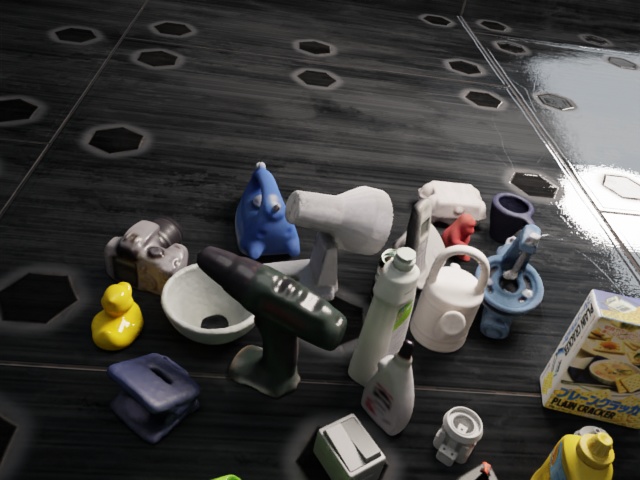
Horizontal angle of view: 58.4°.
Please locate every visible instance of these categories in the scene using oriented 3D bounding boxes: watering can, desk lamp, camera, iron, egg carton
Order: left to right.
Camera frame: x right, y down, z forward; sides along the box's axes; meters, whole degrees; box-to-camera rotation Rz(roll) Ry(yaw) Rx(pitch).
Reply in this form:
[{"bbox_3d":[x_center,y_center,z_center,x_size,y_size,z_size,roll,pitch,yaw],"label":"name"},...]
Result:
[{"bbox_3d":[-0.287,0.014,1.016,0.143,0.101,0.137,18,39,10],"label":"camera"},{"bbox_3d":[-0.111,-0.077,1.140,0.119,0.141,0.257,-4,40,-17],"label":"iron"},{"bbox_3d":[0.009,0.004,1.007,0.204,0.213,0.117,-5,40,-19],"label":"desk lamp"},{"bbox_3d":[0.298,-0.081,1.300,0.150,0.069,0.107,5,38,-8],"label":"egg carton"},{"bbox_3d":[0.223,0.095,0.958,0.101,0.194,0.172,1,39,-12],"label":"watering can"}]

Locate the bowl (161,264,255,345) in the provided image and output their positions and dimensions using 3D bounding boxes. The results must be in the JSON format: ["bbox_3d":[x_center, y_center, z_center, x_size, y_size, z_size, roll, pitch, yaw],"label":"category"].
[{"bbox_3d":[-0.173,0.115,0.937,0.167,0.075,0.167,7,38,-5],"label":"bowl"}]

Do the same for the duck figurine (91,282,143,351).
[{"bbox_3d":[-0.318,0.112,0.896,0.077,0.086,0.104,8,38,-3],"label":"duck figurine"}]

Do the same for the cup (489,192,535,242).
[{"bbox_3d":[0.416,-0.035,1.249,0.092,0.095,0.117,-10,42,-24],"label":"cup"}]

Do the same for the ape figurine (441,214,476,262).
[{"bbox_3d":[0.296,-0.013,1.195,0.076,0.092,0.078,30,42,24],"label":"ape figurine"}]

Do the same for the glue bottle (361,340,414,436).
[{"bbox_3d":[0.106,0.201,0.813,0.037,0.173,0.078,-25,50,-37],"label":"glue bottle"}]

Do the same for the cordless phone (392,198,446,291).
[{"bbox_3d":[0.200,-0.009,1.091,0.094,0.185,0.148,27,41,20],"label":"cordless phone"}]

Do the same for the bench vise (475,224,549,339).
[{"bbox_3d":[0.337,0.041,1.033,0.121,0.220,0.207,7,38,-4],"label":"bench vise"}]

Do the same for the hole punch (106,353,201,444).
[{"bbox_3d":[-0.230,0.204,0.797,0.108,0.091,0.101,30,42,23],"label":"hole punch"}]

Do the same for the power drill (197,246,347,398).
[{"bbox_3d":[-0.079,0.126,0.836,0.229,0.208,0.076,19,39,11],"label":"power drill"}]
